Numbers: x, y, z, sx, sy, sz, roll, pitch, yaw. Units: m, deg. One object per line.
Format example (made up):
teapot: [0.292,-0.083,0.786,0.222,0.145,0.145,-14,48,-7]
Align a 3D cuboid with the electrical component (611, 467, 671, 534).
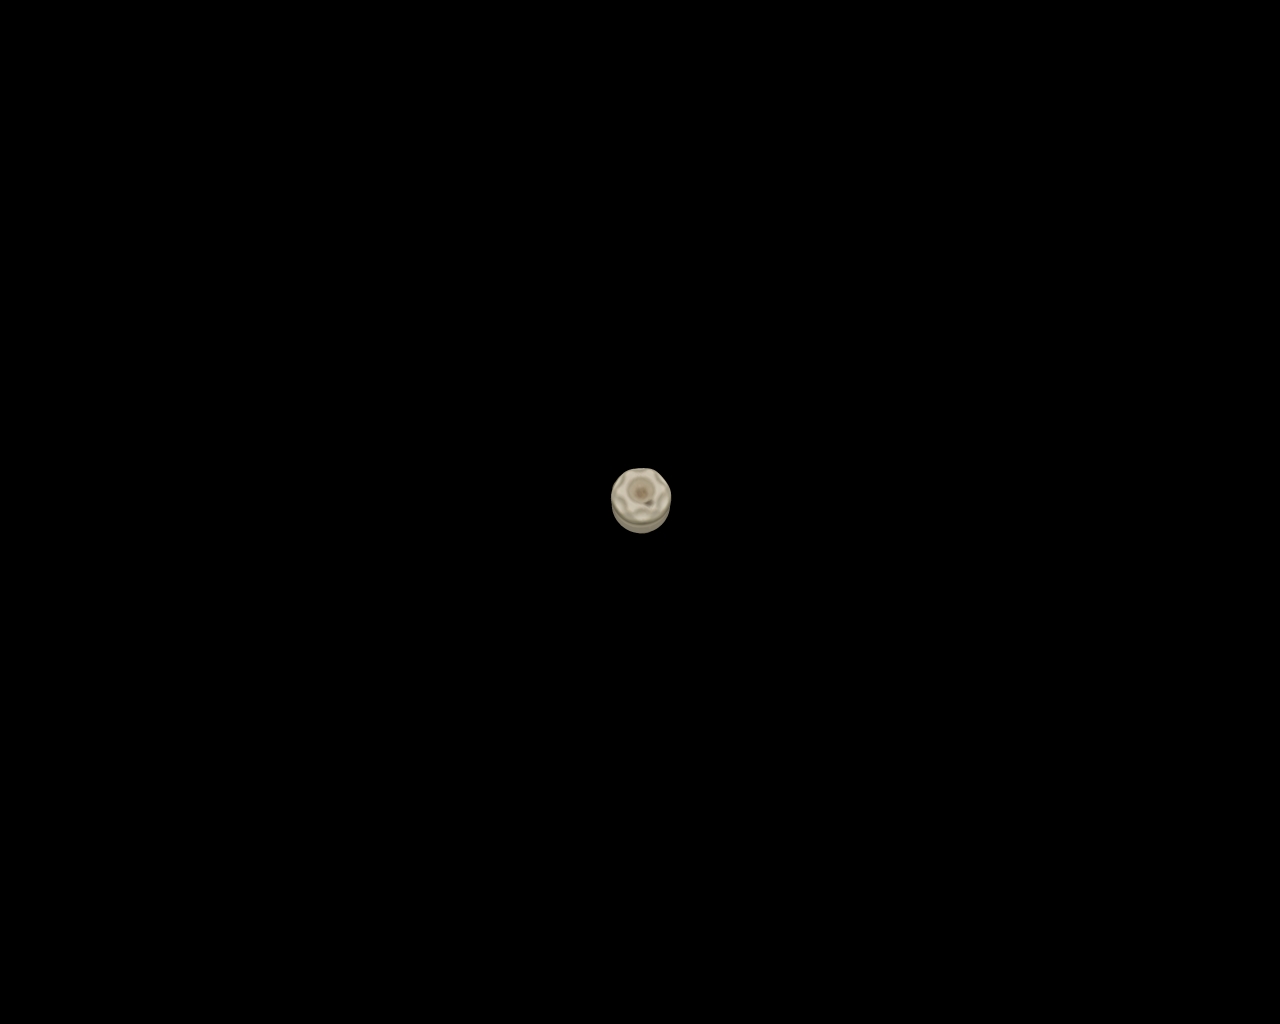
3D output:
electrical component: [0.001,-0.003,0.650,0.035,0.035,0.061,0,-20,0]
